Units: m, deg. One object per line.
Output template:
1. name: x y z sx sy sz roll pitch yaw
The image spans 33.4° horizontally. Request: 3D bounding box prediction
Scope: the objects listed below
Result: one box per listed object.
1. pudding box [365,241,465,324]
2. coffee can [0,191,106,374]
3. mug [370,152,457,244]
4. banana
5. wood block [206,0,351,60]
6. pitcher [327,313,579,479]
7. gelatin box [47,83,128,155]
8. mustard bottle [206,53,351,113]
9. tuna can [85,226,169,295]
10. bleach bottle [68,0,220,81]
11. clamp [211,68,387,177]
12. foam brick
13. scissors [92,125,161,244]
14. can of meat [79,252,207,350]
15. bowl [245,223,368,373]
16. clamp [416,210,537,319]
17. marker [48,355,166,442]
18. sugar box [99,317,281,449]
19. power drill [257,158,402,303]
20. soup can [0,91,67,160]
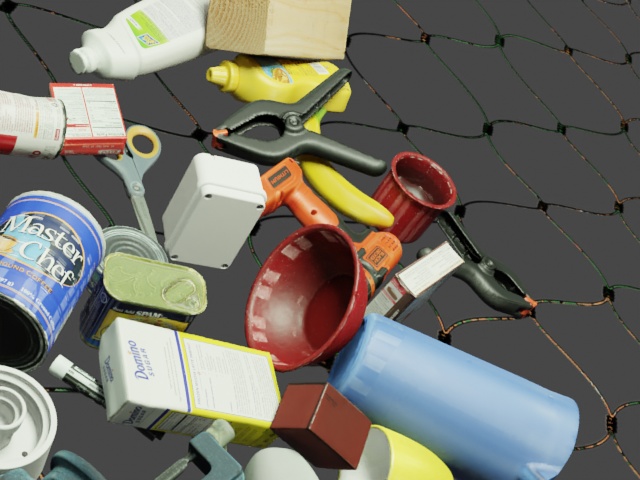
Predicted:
1. pudding box: 0.104 0.057 1.224 0.039 0.090 0.113 46 41 10
2. coffee can: -0.267 0.037 0.968 0.102 0.103 0.140 29 40 -9
3. mug: 0.120 -0.051 1.348 0.117 0.082 0.093 -9 57 -41
4. banana: 0.017 -0.084 1.326 0.069 0.037 0.198 -30 66 0
5. wood block: -0.051 -0.286 1.394 0.091 0.090 0.205 13 13 28
6. pitcher: 0.133 0.171 1.114 0.242 0.149 0.145 27 63 -5
7. gelatin box: -0.258 -0.133 1.181 0.073 0.030 0.089 -3 53 -24
8. mustard bottle: -0.060 -0.207 1.390 0.191 0.058 0.096 0 36 -35
9. tuna can: -0.197 0.028 1.081 0.086 0.034 0.086 20 42 -19
10. bleach bottle: -0.215 -0.257 1.331 0.102 0.068 0.250 45 42 12
11. clamp: -0.026 -0.129 1.308 0.209 0.036 0.165 -15 61 -19
12. foam brick: 0.002 0.176 1.012 0.078 0.051 0.053 46 52 -32
13. scissors: -0.193 -0.063 1.187 0.096 0.016 0.202 -16 61 -41
14. can of meat: -0.171 0.066 1.022 0.102 0.084 0.057 13 44 -25
15. bowl: -0.004 0.066 1.098 0.055 0.162 0.162 29 36 -38
16. clamp: 0.195 0.041 1.344 0.171 0.039 0.120 41 41 7
17. marker: -0.194 0.146 0.977 0.121 0.020 0.020 34 39 -2
18. sugar box: -0.119 0.137 1.001 0.175 0.048 0.093 16 41 -34
19. power drill: -0.008 0.002 1.226 0.187 0.057 0.184 42 36 3
20. soup can: -0.324 -0.122 1.113 0.102 0.069 0.068 5 48 -33
